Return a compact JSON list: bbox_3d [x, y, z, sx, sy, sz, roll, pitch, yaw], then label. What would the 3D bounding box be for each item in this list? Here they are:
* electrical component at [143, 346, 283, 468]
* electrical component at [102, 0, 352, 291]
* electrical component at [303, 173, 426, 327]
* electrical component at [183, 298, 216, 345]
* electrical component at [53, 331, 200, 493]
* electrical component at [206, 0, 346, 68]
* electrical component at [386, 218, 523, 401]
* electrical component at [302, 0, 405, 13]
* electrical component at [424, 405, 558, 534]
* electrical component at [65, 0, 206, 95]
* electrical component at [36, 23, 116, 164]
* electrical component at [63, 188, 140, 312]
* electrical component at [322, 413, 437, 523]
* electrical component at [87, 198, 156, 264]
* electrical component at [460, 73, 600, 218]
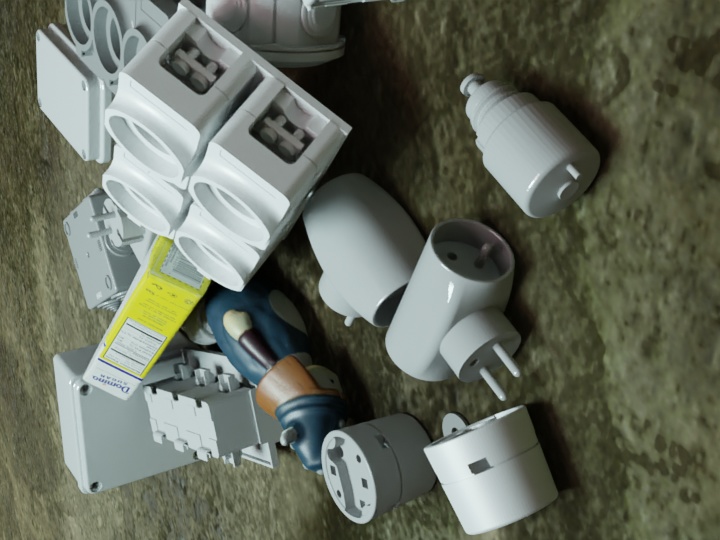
[{"bbox_3d":[-0.110,0.103,0.799,0.121,0.063,0.078,2,105,57],"label":"electrical component"},{"bbox_3d":[-0.084,-0.056,0.610,0.105,0.060,0.186,38,160,-2],"label":"electrical component"},{"bbox_3d":[0.000,0.000,0.604,0.077,0.043,0.079,56,143,26],"label":"electrical component"},{"bbox_3d":[-0.105,0.036,0.791,0.061,0.035,0.035,-16,89,56],"label":"electrical component"},{"bbox_3d":[-0.187,0.113,0.880,0.056,0.109,0.108,33,129,50],"label":"electrical component"},{"bbox_3d":[-0.047,-0.141,0.585,0.080,0.080,0.051,31,123,48],"label":"electrical component"},{"bbox_3d":[0.053,0.029,0.533,0.079,0.043,0.077,54,142,30],"label":"electrical component"},{"bbox_3d":[0.003,-0.168,0.512,0.096,0.062,0.061,-32,76,57],"label":"electrical component"},{"bbox_3d":[0.066,0.099,0.534,0.055,0.055,0.047,-34,78,57],"label":"electrical component"},{"bbox_3d":[-0.147,-0.162,0.746,0.150,0.062,0.089,44,136,40],"label":"electrical component"},{"bbox_3d":[-0.212,-0.144,0.860,0.113,0.057,0.078,44,136,40],"label":"electrical component"},{"bbox_3d":[-0.211,-0.018,0.918,0.100,0.048,0.099,-24,82,58],"label":"electrical component"},{"bbox_3d":[0.012,0.114,0.629,0.055,0.047,0.055,28,125,50],"label":"electrical component"},{"bbox_3d":[-0.171,-0.040,0.821,0.047,0.077,0.065,57,144,26],"label":"electrical component"},{"bbox_3d":[0.071,-0.058,0.473,0.078,0.040,0.040,54,142,30],"label":"electrical component"}]
